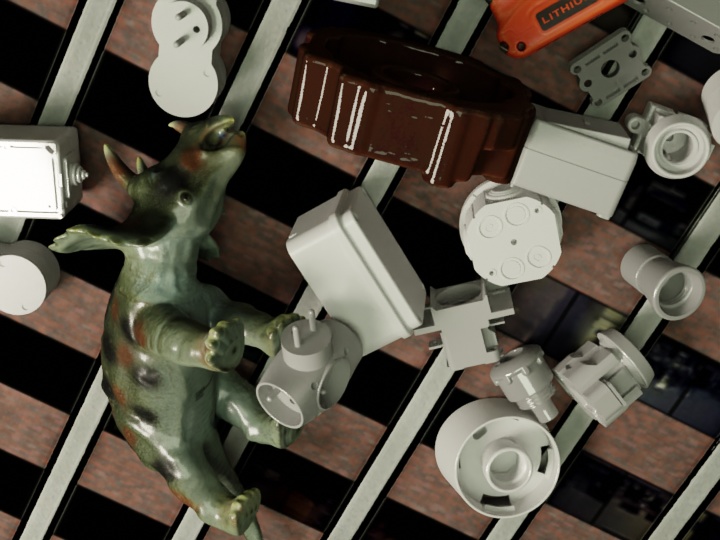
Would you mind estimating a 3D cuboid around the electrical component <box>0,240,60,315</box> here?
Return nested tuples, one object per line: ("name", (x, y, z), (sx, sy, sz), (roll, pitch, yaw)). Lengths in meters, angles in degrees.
("electrical component", (-0.320, 0.004, 0.863), (0.138, 0.073, 0.052), (10, 111, 0))

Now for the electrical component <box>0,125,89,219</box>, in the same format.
("electrical component", (-0.255, -0.078, 0.833), (0.096, 0.061, 0.061), (2, 111, 3))

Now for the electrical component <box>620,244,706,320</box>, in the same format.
("electrical component", (0.231, 0.006, 0.831), (0.044, 0.065, 0.044), (-6, 114, -14))

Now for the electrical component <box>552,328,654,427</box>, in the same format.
("electrical component", (0.197, 0.084, 0.863), (0.057, 0.078, 0.058), (-40, 104, -3))

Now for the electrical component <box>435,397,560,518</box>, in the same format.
("electrical component", (0.118, 0.159, 0.912), (0.099, 0.064, 0.099), (-1, 102, -7))

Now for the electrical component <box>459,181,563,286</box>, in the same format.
("electrical component", (0.118, -0.030, 0.833), (0.080, 0.051, 0.080), (1, 111, 3))

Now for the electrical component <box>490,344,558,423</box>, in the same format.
("electrical component", (0.139, 0.095, 0.878), (0.048, 0.048, 0.062), (-30, 98, 14))

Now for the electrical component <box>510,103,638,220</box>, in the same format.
("electrical component", (0.151, -0.088, 0.803), (0.096, 0.061, 0.061), (18, 111, -3))

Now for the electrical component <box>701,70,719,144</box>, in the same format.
("electrical component", (0.318, -0.098, 0.768), (0.138, 0.073, 0.052), (9, 136, -8))

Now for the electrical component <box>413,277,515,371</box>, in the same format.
("electrical component", (0.086, 0.044, 0.869), (0.081, 0.042, 0.063), (-13, 113, 9))

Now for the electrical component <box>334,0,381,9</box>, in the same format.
("electrical component", (-0.011, -0.233, 0.765), (0.066, 0.047, 0.076), (12, 112, 0))

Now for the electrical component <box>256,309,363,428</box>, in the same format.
("electrical component", (-0.038, 0.063, 0.788), (0.044, 0.077, 0.079), (23, 139, 27))

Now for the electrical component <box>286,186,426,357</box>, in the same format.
("electrical component", (0.000, 0.000, 0.838), (0.057, 0.078, 0.113), (-28, 107, 16))

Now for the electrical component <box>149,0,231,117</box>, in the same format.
("electrical component", (-0.125, -0.178, 0.779), (0.052, 0.073, 0.138), (8, 111, 0))

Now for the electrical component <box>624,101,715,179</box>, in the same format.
("electrical component", (0.232, -0.095, 0.798), (0.066, 0.055, 0.048), (19, 111, -4))
